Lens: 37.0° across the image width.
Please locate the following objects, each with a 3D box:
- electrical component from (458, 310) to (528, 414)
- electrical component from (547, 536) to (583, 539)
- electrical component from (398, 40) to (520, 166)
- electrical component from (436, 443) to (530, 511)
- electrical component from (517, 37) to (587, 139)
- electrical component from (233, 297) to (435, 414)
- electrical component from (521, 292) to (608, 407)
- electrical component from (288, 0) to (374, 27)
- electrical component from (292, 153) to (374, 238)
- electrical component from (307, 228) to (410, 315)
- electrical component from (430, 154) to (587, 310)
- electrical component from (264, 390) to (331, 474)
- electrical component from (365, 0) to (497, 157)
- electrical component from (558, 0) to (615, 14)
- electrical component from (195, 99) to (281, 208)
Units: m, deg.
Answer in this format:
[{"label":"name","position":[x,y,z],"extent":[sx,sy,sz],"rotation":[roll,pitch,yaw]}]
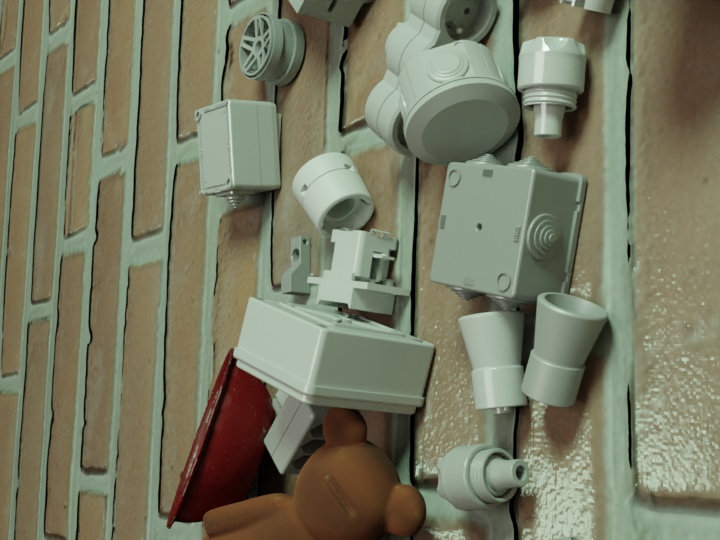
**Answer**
[{"label":"electrical component","position":[0.090,0.062,0.712],"extent":[0.044,0.044,0.065],"rotation":[-16,76,51]},{"label":"electrical component","position":[0.105,0.197,0.609],"extent":[0.078,0.113,0.057],"rotation":[27,109,52]},{"label":"electrical component","position":[0.066,-0.114,0.741],"extent":[0.080,0.080,0.051],"rotation":[-47,44,39]},{"label":"electrical component","position":[0.083,0.135,0.706],"extent":[0.062,0.043,0.043],"rotation":[-19,69,49]},{"label":"electrical component","position":[0.123,-0.116,0.694],"extent":[0.043,0.043,0.062],"rotation":[2,87,53]},{"label":"electrical component","position":[-0.020,0.063,0.802],"extent":[0.109,0.109,0.056],"rotation":[19,96,53]},{"label":"electrical component","position":[0.124,0.052,0.668],"extent":[0.044,0.044,0.065],"rotation":[32,115,51]},{"label":"electrical component","position":[-0.035,-0.287,0.918],"extent":[0.089,0.062,0.150],"rotation":[-58,43,30]},{"label":"electrical component","position":[-0.020,-0.059,0.869],"extent":[0.055,0.055,0.047],"rotation":[-56,48,32]},{"label":"electrical component","position":[0.000,0.000,0.842],"extent":[0.081,0.042,0.063],"rotation":[4,84,53]},{"label":"electrical component","position":[0.095,-0.025,0.712],"extent":[0.100,0.048,0.099],"rotation":[12,94,53]},{"label":"electrical component","position":[-0.048,0.117,0.880],"extent":[0.076,0.047,0.065],"rotation":[55,126,42]},{"label":"electrical component","position":[0.043,-0.161,0.801],"extent":[0.073,0.052,0.138],"rotation":[47,121,46]},{"label":"electrical component","position":[0.148,-0.188,0.678],"extent":[0.040,0.040,0.046],"rotation":[34,117,50]},{"label":"electrical component","position":[-0.109,-0.105,0.995],"extent":[0.062,0.061,0.096],"rotation":[-5,88,53]}]
